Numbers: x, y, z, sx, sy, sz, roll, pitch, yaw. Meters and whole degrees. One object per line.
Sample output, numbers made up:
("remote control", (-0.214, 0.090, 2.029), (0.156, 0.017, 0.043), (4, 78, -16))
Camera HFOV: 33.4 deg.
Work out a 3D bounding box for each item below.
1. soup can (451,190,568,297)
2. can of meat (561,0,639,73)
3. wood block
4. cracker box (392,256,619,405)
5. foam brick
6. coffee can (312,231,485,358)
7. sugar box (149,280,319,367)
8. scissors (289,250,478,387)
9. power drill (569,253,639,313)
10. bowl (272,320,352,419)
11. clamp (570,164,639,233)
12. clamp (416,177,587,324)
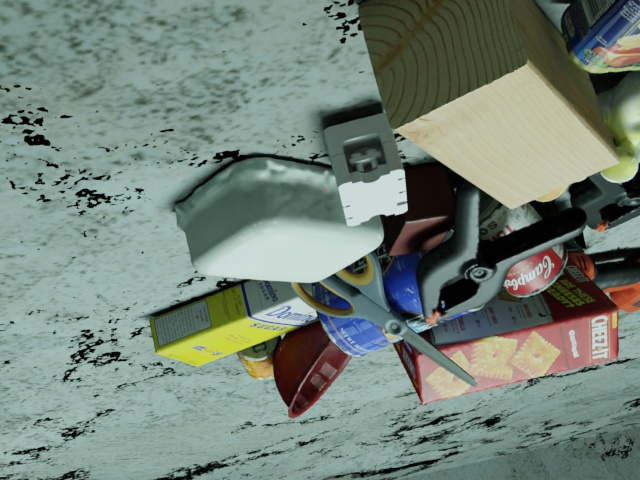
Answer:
("soup can", (0.168, -0.005, 0.962), (0.069, 0.068, 0.102), (-27, 125, 31))
("can of meat", (0.216, -0.151, 0.683), (0.102, 0.057, 0.084), (-6, 161, -19))
("wood block", (0.118, -0.099, 0.708), (0.091, 0.090, 0.205), (-24, 157, 24))
("cracker box", (0.184, 0.085, 1.135), (0.213, 0.164, 0.072), (-11, 116, -7))
("foam brick", (0.084, -0.026, 0.932), (0.051, 0.053, 0.078), (-10, 158, -12))
("coffee can", (0.077, 0.044, 1.042), (0.141, 0.103, 0.102), (-26, 157, 30))
("sugar box", (-0.079, 0.081, 1.121), (0.176, 0.048, 0.093), (-20, 159, 19))
("scissors", (0.070, 0.059, 0.981), (0.202, 0.016, 0.096), (24, 120, 4))
("power drill", (0.326, 0.063, 1.322), (0.187, 0.057, 0.185), (-4, 158, -25))
("bowl", (-0.004, 0.120, 1.196), (0.162, 0.055, 0.162), (-49, 164, -20))
("clamp", (0.306, -0.055, 1.016), (0.164, 0.036, 0.210), (-6, 162, 1))
("clamp", (0.127, 0.009, 0.903), (0.120, 0.039, 0.172), (28, 127, -23))
